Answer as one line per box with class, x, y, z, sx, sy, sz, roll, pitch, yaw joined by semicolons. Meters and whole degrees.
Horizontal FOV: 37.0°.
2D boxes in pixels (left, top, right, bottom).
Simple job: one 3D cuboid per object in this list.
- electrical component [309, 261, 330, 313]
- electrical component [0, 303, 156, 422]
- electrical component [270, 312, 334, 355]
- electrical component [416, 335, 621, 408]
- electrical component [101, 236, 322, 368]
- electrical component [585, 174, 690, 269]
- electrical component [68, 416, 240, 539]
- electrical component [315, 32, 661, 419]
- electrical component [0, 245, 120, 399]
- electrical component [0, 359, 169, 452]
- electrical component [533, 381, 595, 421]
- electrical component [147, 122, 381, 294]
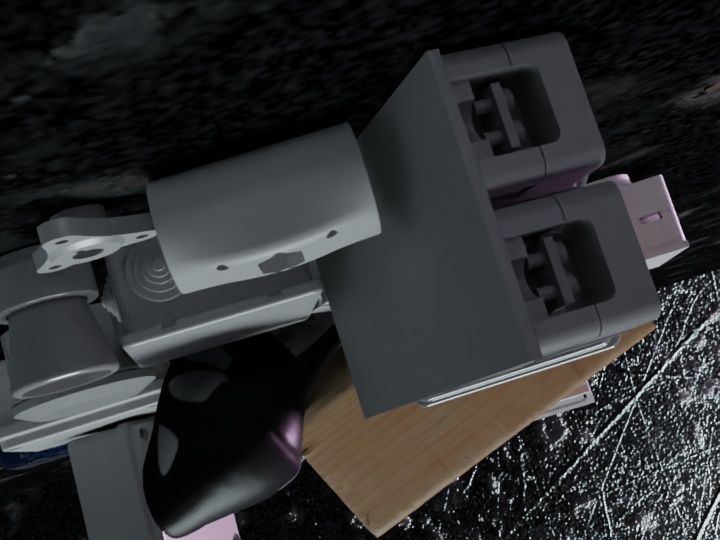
electrical component;0.000;0.000;0.621;0.055;0.048;0.066;-6;168;-24
electrical component;-0.161;0.053;0.610;0.080;0.051;0.080;-17;172;-3
electrical component;-0.064;0.072;0.743;0.121;0.063;0.079;-51;162;15
electrical component;0.067;0.003;0.556;0.109;0.108;0.056;-20;174;16
electrical component;-0.069;0.006;0.499;0.100;0.048;0.099;-16;172;-9
electrical component;0.122;-0.009;0.762;0.186;0.060;0.105;-18;172;2
electrical component;-0.140;0.158;0.743;0.056;0.108;0.109;-17;173;18
electrical component;0.039;-0.008;0.437;0.060;0.105;0.186;-15;171;-19
electrical component;-0.129;0.021;0.448;0.045;0.055;0.045;-17;172;-3
electrical component;-0.181;0.078;0.711;0.109;0.056;0.108;-17;172;-6
electrical component;0.092;0.070;0.754;0.121;0.078;0.063;-19;-159;11
electrical component;-0.035;-0.020;0.414;0.077;0.043;0.079;-17;172;-2
